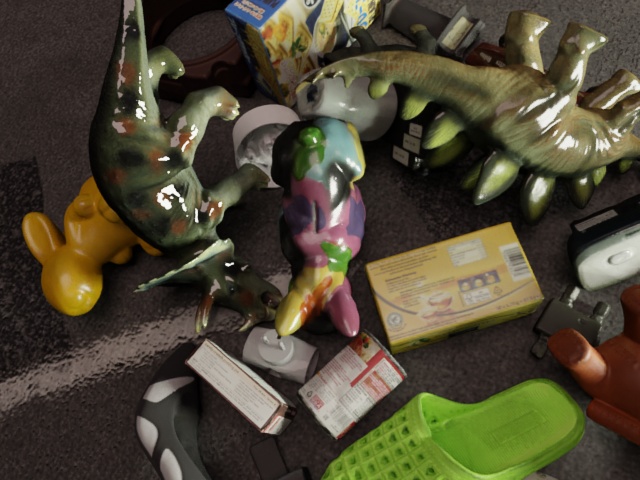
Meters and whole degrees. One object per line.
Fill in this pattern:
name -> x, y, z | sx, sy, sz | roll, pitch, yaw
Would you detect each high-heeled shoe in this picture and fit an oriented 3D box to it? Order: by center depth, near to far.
high-heeled shoe -> -0.114, 0.216, 0.553 | 0.145, 0.086, 0.249 | 2, 51, 7

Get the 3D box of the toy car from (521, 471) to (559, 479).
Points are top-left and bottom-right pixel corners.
toy car -> 0.187, 0.318, 0.495 | 0.074, 0.056, 0.201 | 21, 74, 9

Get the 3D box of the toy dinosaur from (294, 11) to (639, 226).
toy dinosaur -> 0.211, -0.128, 0.564 | 0.471, 0.105, 0.198 | 18, 108, -18

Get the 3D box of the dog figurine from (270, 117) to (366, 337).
dog figurine -> -0.001, -0.002, 0.593 | 0.109, 0.191, 0.219 | 0, 53, 3

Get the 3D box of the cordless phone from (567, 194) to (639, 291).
cordless phone -> 0.360, 0.044, 0.566 | 0.147, 0.089, 0.184 | -27, 96, 19

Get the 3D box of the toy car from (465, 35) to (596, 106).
toy car -> 0.276, -0.195, 0.688 | 0.089, 0.053, 0.202 | -43, 70, -5

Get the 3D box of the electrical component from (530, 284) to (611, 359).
electrical component -> 0.272, 0.097, 0.586 | 0.063, 0.021, 0.094 | 33, 76, 19

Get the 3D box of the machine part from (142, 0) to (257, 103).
machine part -> -0.174, -0.302, 0.785 | 0.201, 0.087, 0.201 | 16, 70, 15

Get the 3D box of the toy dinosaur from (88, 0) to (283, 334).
toy dinosaur -> -0.171, -0.071, 0.582 | 0.131, 0.404, 0.192 | 6, 45, 42

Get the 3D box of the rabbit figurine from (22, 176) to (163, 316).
rabbit figurine -> -0.289, 0.005, 0.662 | 0.163, 0.121, 0.173 | 15, 72, 20

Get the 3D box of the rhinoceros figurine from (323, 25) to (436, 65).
rhinoceros figurine -> 0.069, -0.222, 0.726 | 0.190, 0.073, 0.112 | -7, 78, 5

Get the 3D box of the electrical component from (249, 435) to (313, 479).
electrical component -> -0.040, 0.265, 0.557 | 0.075, 0.047, 0.119 | -23, 68, -1

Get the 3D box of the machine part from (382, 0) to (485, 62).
machine part -> 0.155, -0.304, 0.759 | 0.139, 0.039, 0.084 | 30, 84, 17

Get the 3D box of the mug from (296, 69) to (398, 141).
mug -> 0.018, -0.164, 0.635 | 0.110, 0.107, 0.080 | 0, 88, 45

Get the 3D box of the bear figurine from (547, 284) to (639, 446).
bear figurine -> 0.313, 0.155, 0.471 | 0.120, 0.131, 0.196 | -33, 32, 9

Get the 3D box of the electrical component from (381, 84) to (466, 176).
electrical component -> 0.126, -0.147, 0.646 | 0.058, 0.134, 0.115 | -7, 28, -19

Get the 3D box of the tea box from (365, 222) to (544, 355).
tea box -> 0.144, 0.055, 0.599 | 0.170, 0.068, 0.098 | -16, 66, 4
